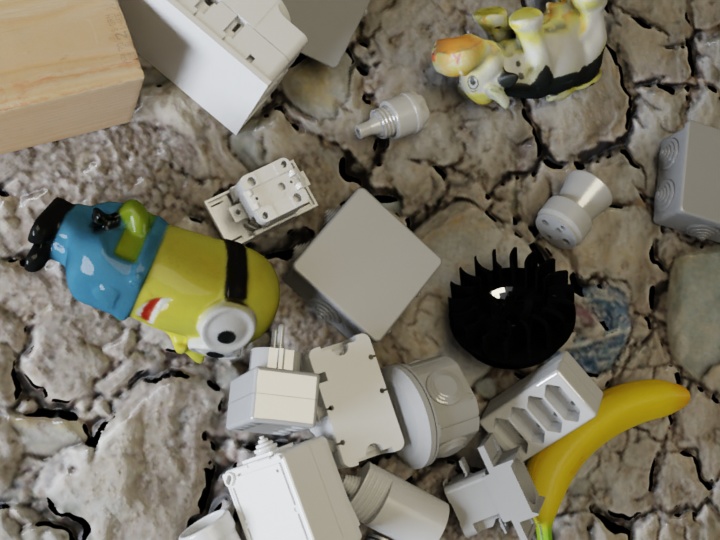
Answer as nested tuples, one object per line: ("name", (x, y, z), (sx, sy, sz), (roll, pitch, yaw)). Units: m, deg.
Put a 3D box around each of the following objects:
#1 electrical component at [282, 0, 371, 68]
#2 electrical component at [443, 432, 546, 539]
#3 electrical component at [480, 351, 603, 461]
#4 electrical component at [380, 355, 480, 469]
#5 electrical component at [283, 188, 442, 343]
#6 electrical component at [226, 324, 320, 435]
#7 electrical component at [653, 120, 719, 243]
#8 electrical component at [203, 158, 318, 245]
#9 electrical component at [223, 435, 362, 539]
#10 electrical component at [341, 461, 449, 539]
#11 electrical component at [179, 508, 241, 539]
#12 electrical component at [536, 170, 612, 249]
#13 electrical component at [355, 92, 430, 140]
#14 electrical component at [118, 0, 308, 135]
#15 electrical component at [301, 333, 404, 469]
("electrical component", (-0.039, -0.223, 0.855), (0.100, 0.099, 0.048), (23, 27, -13))
("electrical component", (0.102, 0.172, 0.826), (0.064, 0.042, 0.081), (-26, 87, 19))
("electrical component", (0.148, 0.102, 0.859), (0.047, 0.083, 0.075), (49, 30, -3))
("electrical component", (0.049, 0.106, 0.816), (0.051, 0.080, 0.080), (-14, 83, -27))
("electrical component", (0.000, 0.000, 0.839), (0.100, 0.048, 0.099), (42, 68, -6))
("electrical component", (-0.063, 0.078, 0.781), (0.047, 0.083, 0.075), (9, 75, -17))
("electrical component", (0.315, -0.076, 0.965), (0.100, 0.048, 0.099), (15, 73, -15))
("electrical component", (-0.072, -0.054, 0.819), (0.081, 0.064, 0.042), (-29, 88, -22))
("electrical component", (-0.048, 0.162, 0.772), (0.061, 0.062, 0.096), (-13, 80, -54))
("electrical component", (0.022, 0.176, 0.809), (0.081, 0.043, 0.043), (30, 70, -10))
("electrical component", (-0.101, 0.200, 0.765), (0.040, 0.040, 0.046), (-30, 94, -22))
("electrical component", (0.182, -0.051, 0.916), (0.045, 0.045, 0.055), (43, 68, -5))
("electrical component", (0.025, -0.123, 0.884), (0.061, 0.035, 0.035), (-23, 86, -20))
("electrical component", (-0.136, -0.200, 0.808), (0.186, 0.105, 0.060), (40, 68, -7))
("electrical component", (-0.011, 0.100, 0.809), (0.050, 0.056, 0.089), (-16, 83, -22))
